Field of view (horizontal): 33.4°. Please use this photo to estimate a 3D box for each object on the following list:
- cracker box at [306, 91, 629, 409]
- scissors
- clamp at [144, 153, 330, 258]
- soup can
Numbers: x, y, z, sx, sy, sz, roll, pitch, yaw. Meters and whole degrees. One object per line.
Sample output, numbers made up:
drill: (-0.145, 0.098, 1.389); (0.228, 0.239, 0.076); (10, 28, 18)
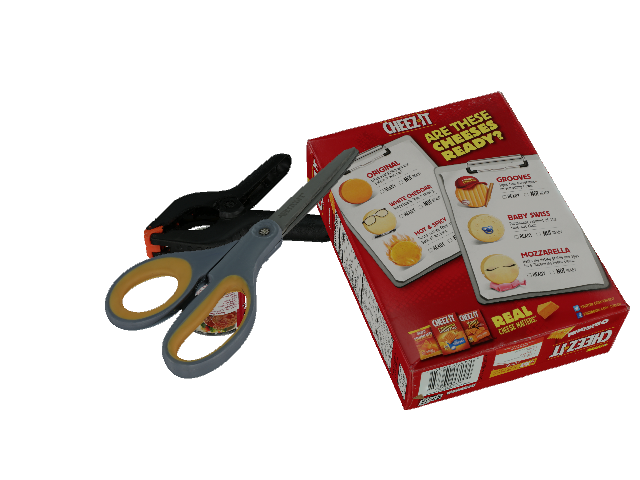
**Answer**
cracker box: (0.100, 0.003, 0.789); (0.164, 0.214, 0.072); (-15, -34, -12)
scissors: (-0.054, 0.000, 0.634); (0.096, 0.016, 0.201); (12, 46, 17)
clamp: (-0.079, -0.028, 0.969); (0.171, 0.039, 0.120); (-10, 37, -13)
soup can: (-0.116, 0.043, 1.164); (0.068, 0.102, 0.068); (1, 25, -1)
